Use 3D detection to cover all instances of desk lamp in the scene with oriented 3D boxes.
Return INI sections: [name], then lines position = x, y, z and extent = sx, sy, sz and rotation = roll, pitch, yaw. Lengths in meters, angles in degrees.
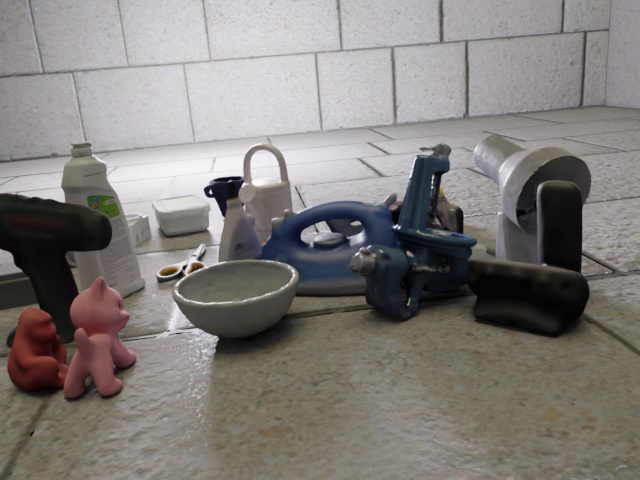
[desk lamp]
position = 0.288, -0.044, 0.849
extent = 0.118, 0.214, 0.202
rotation = -10, 18, -16

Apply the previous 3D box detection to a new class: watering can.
[watering can]
position = -0.108, -0.098, 1.168
extent = 0.101, 0.194, 0.172
rotation = -5, 17, -2

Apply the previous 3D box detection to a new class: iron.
[iron]
position = 0.008, 0.003, 0.894
extent = 0.258, 0.141, 0.118
rotation = -4, 17, 2

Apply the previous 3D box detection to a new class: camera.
[camera]
position = 0.171, -0.029, 1.028
extent = 0.142, 0.101, 0.137
rotation = 6, 20, 31

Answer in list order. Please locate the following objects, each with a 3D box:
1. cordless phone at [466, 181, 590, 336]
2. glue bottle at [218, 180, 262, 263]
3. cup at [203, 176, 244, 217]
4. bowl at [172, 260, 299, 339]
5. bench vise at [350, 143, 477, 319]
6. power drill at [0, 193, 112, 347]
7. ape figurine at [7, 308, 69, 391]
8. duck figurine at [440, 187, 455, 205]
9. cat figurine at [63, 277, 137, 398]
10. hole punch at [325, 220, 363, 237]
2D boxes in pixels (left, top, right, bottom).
[cordless phone]
position = 0.260, 0.013, 0.720
extent = 0.147, 0.185, 0.094
rotation = 6, 20, 32
[glue bottle]
position = -0.131, -0.011, 0.922
extent = 0.078, 0.173, 0.037
rotation = -18, 21, -36
[cup]
position = -0.224, -0.098, 1.370
extent = 0.091, 0.095, 0.118
rotation = 10, 22, 39
[bowl]
position = -0.108, 0.086, 0.768
extent = 0.167, 0.075, 0.167
rotation = -4, 17, 2
[bench vise]
position = 0.138, -0.013, 0.778
extent = 0.121, 0.220, 0.208
rotation = 8, 21, 36
[power drill]
position = -0.395, 0.035, 0.780
extent = 0.229, 0.208, 0.075
rotation = -5, 17, -1
[ape figurine]
position = -0.328, 0.125, 0.669
extent = 0.076, 0.092, 0.078
rotation = -4, 17, 4
[duck figurine]
position = 0.235, -0.067, 1.161
extent = 0.105, 0.086, 0.077
rotation = -14, 19, -28
[cat figurine]
position = -0.263, 0.104, 0.674
extent = 0.067, 0.118, 0.127
rotation = -6, 17, -4
[hole punch]
position = 0.071, -0.017, 1.032
extent = 0.109, 0.091, 0.100
rotation = -16, 20, -33
